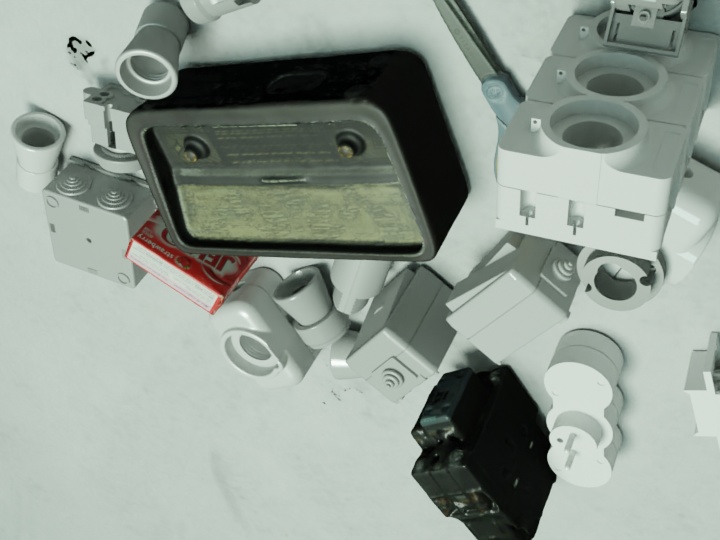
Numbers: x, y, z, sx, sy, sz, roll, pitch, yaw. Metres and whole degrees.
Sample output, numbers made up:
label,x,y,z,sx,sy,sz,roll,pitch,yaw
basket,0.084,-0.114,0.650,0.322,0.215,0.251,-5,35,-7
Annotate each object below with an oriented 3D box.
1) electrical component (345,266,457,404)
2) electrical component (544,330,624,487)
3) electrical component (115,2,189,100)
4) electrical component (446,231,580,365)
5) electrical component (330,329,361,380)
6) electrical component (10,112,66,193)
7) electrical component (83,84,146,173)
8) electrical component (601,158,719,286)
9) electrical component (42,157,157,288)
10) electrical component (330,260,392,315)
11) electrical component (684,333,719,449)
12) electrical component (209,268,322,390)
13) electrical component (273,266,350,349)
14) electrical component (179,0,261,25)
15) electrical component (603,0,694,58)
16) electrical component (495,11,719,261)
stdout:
label,x,y,z,sx,sy,sz,roll,pitch,yaw
electrical component,0.032,0.052,0.828,0.061,0.096,0.062,40,136,-7
electrical component,0.169,0.121,0.828,0.052,0.073,0.138,9,132,23
electrical component,-0.144,-0.159,0.763,0.044,0.065,0.044,5,140,4
electrical component,0.113,0.012,0.771,0.061,0.061,0.096,40,136,-8
electrical component,0.013,0.073,0.901,0.065,0.044,0.044,5,130,20
electrical component,-0.274,-0.096,0.913,0.044,0.044,0.065,29,142,4
electrical component,-0.187,-0.110,0.847,0.066,0.048,0.055,16,127,16
electrical component,0.191,-0.029,0.696,0.059,0.053,0.095,30,137,3
electrical component,-0.222,-0.039,0.928,0.100,0.048,0.099,19,135,14
electrical component,0.000,0.000,0.839,0.043,0.043,0.081,26,136,7
electrical component,0.269,0.088,0.766,0.064,0.042,0.081,-2,127,29
electrical component,-0.082,0.054,0.923,0.054,0.059,0.095,-15,119,38
electrical component,-0.039,0.031,0.889,0.045,0.045,0.055,-13,121,37
electrical component,-0.094,-0.191,0.726,0.046,0.040,0.040,-8,124,27
electrical component,0.159,-0.160,0.580,0.042,0.064,0.081,13,92,20
electrical component,0.141,-0.084,0.605,0.089,0.150,0.061,13,135,19
